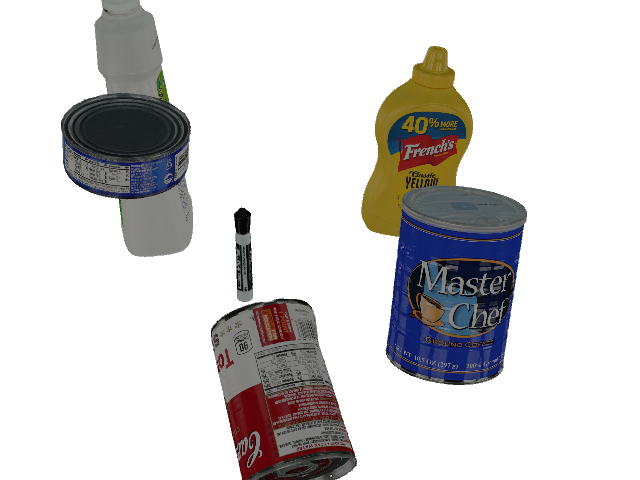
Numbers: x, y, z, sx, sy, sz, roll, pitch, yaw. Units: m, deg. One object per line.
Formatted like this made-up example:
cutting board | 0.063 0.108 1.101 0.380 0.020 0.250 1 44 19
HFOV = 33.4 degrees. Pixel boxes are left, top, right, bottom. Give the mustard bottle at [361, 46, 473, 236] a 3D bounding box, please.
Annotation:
mustard bottle | 0.100 -0.098 1.058 0.096 0.192 0.058 2 27 -10

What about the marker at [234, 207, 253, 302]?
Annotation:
marker | -0.087 0.016 1.212 0.020 0.121 0.020 0 33 0

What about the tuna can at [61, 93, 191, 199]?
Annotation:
tuna can | -0.131 -0.064 0.721 0.086 0.034 0.086 5 36 -4

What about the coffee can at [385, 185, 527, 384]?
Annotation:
coffee can | 0.112 0.035 0.897 0.103 0.140 0.103 4 20 -2

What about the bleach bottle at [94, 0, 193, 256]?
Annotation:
bleach bottle | -0.160 -0.112 0.951 0.068 0.251 0.102 -7 36 -5

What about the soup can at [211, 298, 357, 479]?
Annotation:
soup can | -0.024 0.094 0.641 0.068 0.102 0.068 -13 -25 -6
